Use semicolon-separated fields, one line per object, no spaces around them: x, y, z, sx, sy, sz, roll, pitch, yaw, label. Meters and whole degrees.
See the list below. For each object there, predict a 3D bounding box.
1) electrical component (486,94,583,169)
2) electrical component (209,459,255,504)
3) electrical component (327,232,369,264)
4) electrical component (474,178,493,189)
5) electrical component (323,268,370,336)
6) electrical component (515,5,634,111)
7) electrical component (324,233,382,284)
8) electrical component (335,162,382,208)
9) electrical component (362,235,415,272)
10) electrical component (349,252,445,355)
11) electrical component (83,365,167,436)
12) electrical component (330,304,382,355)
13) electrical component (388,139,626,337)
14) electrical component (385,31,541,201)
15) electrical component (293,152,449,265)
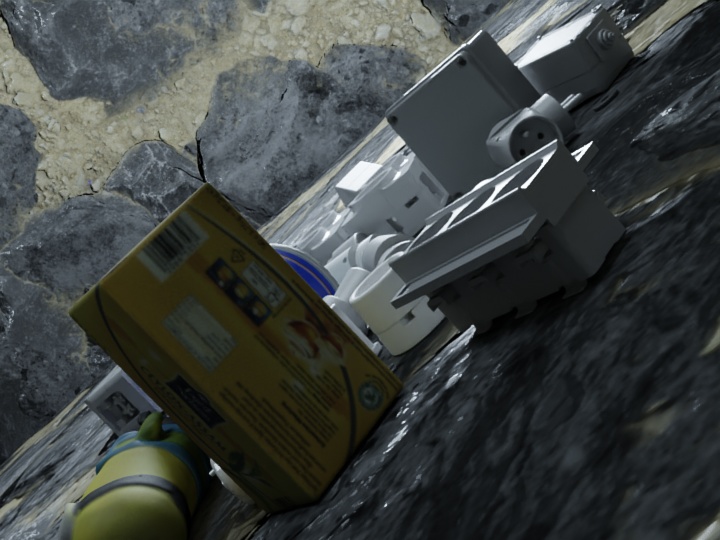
0.143;-0.111;0.849;0.079;0.043;0.077;-42;8;1;electrical component
-0.058;0.112;0.679;0.078;0.040;0.040;-43;8;0;electrical component
-0.012;-0.002;1.033;0.078;0.040;0.040;-39;9;24;electrical component
0.095;-0.037;0.724;0.040;0.040;0.046;-41;15;12;electrical component
-0.008;0.032;0.829;0.055;0.045;0.045;-48;10;-26;electrical component
0.190;-0.179;0.932;0.096;0.061;0.061;-18;25;53;electrical component
0.000;0.000;0.955;0.081;0.043;0.043;-36;11;39;electrical component
0.024;-0.074;1.169;0.077;0.065;0.047;17;56;46;electrical component
0.030;-0.006;0.849;0.043;0.043;0.081;-44;9;-7;electrical component
0.026;0.021;0.717;0.055;0.047;0.055;-42;8;8;electrical component
-0.155;0.094;0.989;0.060;0.105;0.186;-38;10;28;electrical component
-0.043;0.078;0.745;0.100;0.048;0.099;-38;9;35;electrical component
0.079;-0.012;0.585;0.078;0.063;0.121;-49;10;-34;electrical component
0.098;-0.132;0.939;0.109;0.108;0.056;-36;9;41;electrical component
0.002;-0.042;1.096;0.186;0.060;0.105;-39;9;22;electrical component
